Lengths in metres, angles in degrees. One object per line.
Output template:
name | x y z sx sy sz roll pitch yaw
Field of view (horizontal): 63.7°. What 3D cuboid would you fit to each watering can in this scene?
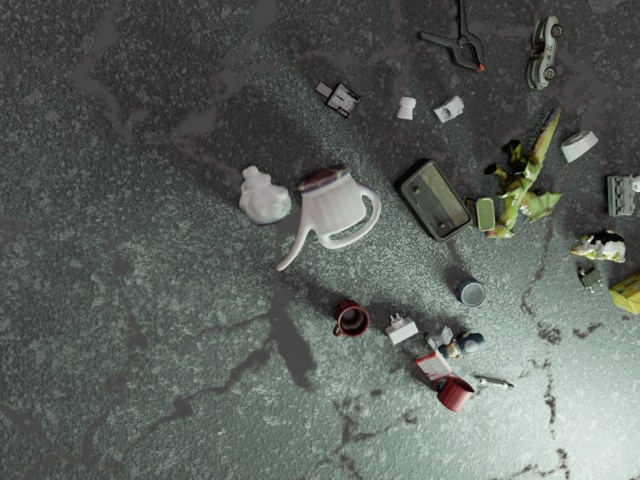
watering can | 0.004 -0.071 1.413 0.350 0.104 0.222 -26 103 -14

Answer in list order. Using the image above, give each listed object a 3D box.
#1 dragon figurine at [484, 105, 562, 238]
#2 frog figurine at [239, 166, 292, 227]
dragon figurine | 0.627 -0.171 1.523 0.409 0.124 0.240 -48 121 3
frog figurine | -0.152 -0.121 1.384 0.137 0.125 0.157 -9 114 12
